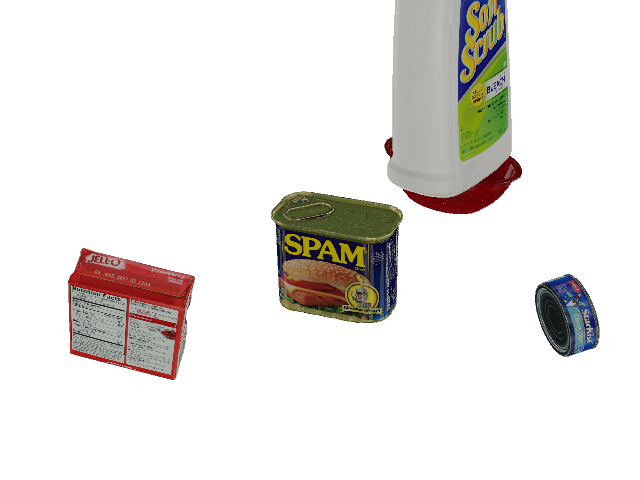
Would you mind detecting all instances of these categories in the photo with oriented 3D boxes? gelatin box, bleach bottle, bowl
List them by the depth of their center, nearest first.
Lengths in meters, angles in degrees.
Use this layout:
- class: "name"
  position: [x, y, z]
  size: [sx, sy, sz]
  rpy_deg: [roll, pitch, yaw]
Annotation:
- class: "gelatin box"
  position: [-0.122, 0.048, 0.685]
  size: [0.073, 0.030, 0.089]
  rpy_deg: [14, -39, -1]
- class: "bleach bottle"
  position: [0.088, -0.163, 0.743]
  size: [0.068, 0.251, 0.102]
  rpy_deg: [19, 38, 37]
- class: "bowl"
  position: [0.149, -0.074, 1.244]
  size: [0.162, 0.055, 0.162]
  rpy_deg: [8, 24, -4]

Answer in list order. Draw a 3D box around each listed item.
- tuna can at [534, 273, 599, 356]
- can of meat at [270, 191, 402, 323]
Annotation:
- class: "tuna can"
  position: [0.267, 0.082, 1.162]
  size: [0.033, 0.086, 0.086]
  rpy_deg: [-17, 3, -10]
- class: "can of meat"
  position: [0.013, 0.015, 0.861]
  size: [0.102, 0.084, 0.057]
  rpy_deg: [10, 32, 19]
